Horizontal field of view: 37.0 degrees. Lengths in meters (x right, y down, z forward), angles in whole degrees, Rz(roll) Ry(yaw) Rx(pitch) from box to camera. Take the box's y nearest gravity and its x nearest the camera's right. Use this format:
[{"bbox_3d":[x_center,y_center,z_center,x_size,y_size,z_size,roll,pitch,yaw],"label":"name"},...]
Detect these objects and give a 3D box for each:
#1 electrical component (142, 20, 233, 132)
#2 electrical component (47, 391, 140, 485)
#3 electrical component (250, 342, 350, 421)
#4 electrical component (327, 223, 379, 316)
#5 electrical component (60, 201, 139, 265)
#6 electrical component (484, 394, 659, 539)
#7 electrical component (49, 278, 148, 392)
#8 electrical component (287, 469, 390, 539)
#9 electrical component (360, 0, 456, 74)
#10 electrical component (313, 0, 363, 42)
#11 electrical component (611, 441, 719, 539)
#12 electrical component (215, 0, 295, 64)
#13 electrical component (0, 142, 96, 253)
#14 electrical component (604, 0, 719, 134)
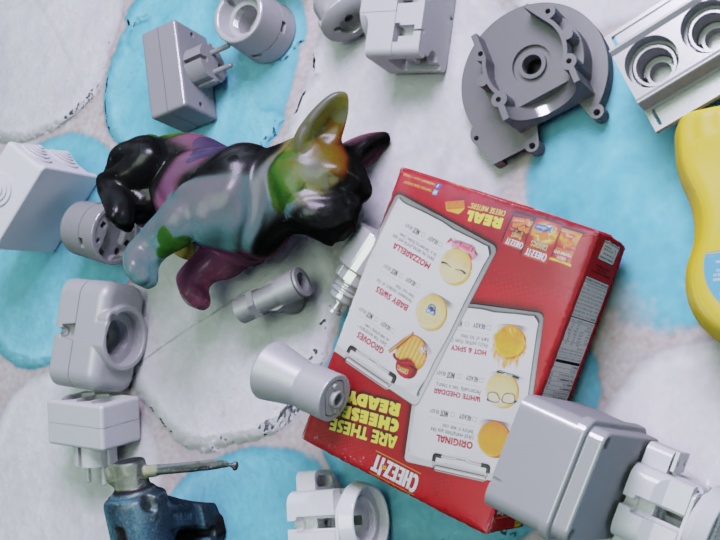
[{"bbox_3d":[-0.144,-0.175,0.943,0.076,0.047,0.083,-17,73,26],"label":"electrical component"},{"bbox_3d":[-0.231,0.149,0.936,0.066,0.047,0.076,1,95,31],"label":"electrical component"},{"bbox_3d":[-0.040,0.081,0.764,0.065,0.044,0.044,19,91,34],"label":"electrical component"},{"bbox_3d":[0.000,0.000,0.832,0.040,0.040,0.078,37,100,30],"label":"electrical component"},{"bbox_3d":[-0.235,-0.035,0.967,0.047,0.055,0.055,10,86,35],"label":"electrical component"},{"bbox_3d":[0.138,0.128,0.687,0.057,0.113,0.078,22,93,34],"label":"electrical component"},{"bbox_3d":[-0.228,0.058,0.946,0.059,0.054,0.095,4,83,30],"label":"electrical component"},{"bbox_3d":[-0.015,0.187,0.798,0.057,0.058,0.078,-11,76,31],"label":"electrical component"},{"bbox_3d":[0.037,-0.203,0.841,0.056,0.050,0.089,5,83,30],"label":"electrical component"},{"bbox_3d":[-0.019,-0.222,0.881,0.048,0.048,0.062,-39,58,19],"label":"electrical component"},{"bbox_3d":[0.200,0.155,0.679,0.057,0.058,0.078,21,92,34],"label":"electrical component"},{"bbox_3d":[-0.091,-0.210,0.918,0.055,0.047,0.055,-6,78,29],"label":"electrical component"},{"bbox_3d":[-0.301,-0.066,0.986,0.048,0.100,0.099,37,101,17],"label":"electrical component"},{"bbox_3d":[0.236,-0.151,0.709,0.121,0.063,0.078,-31,67,22],"label":"electrical component"}]
